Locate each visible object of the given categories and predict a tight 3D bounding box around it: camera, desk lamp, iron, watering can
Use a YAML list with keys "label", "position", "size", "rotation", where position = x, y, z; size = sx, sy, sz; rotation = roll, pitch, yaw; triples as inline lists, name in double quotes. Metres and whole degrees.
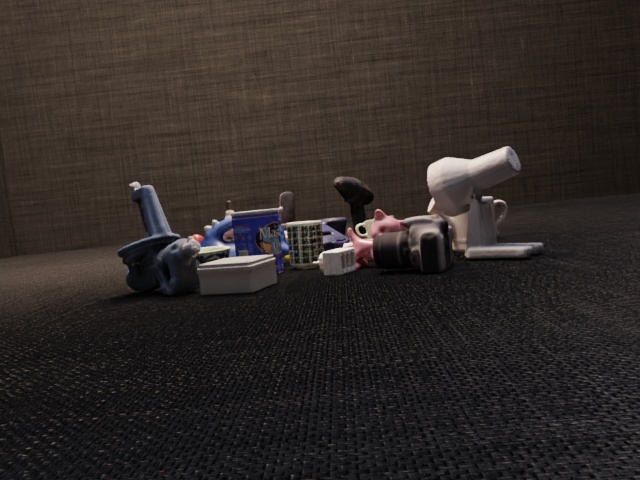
- label: "camera"
  position: [0.174, 0.006, 1.068]
  size: [0.136, 0.101, 0.143]
  rotation: [-4, 4, 21]
- label: "desk lamp"
  position: [0.325, -0.071, 1.141]
  size: [0.202, 0.213, 0.118]
  rotation: [-3, 5, 40]
- label: "iron"
  position: [-0.197, 0.001, 1.393]
  size: [0.258, 0.141, 0.118]
  rotation: [-6, 4, 0]
- label: "watering can"
  position: [0.335, -0.073, 1.293]
  size: [0.173, 0.194, 0.100]
  rotation: [-8, 5, -26]

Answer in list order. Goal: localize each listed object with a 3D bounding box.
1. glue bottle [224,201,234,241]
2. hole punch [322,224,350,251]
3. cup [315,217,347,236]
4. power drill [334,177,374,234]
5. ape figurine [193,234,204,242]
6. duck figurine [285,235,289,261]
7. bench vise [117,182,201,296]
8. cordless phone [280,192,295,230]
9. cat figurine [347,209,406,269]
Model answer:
- label: "glue bottle"
  position: [-0.251, -0.026, 1.630]
  size: [0.078, 0.173, 0.037]
  rotation: [-4, 4, 22]
- label: "hole punch"
  position: [0.013, 0.005, 1.392]
  size: [0.109, 0.091, 0.100]
  rotation: [-10, 6, -43]
- label: "cup"
  position: [0.029, -0.012, 1.588]
  size: [0.091, 0.095, 0.118]
  rotation: [-5, 4, 16]
- label: "power drill"
  position: [0.106, -0.085, 1.707]
  size: [0.075, 0.208, 0.230]
  rotation: [-4, 4, 23]
- label: "ape figurine"
  position: [-0.317, 0.031, 1.503]
  size: [0.076, 0.092, 0.077]
  rotation: [-8, 5, -32]
- label: "duck figurine"
  position: [-0.043, 0.007, 1.488]
  size: [0.104, 0.086, 0.077]
  rotation: [-6, 4, 1]
- label: "bench vise"
  position: [-0.299, -0.008, 1.098]
  size: [0.206, 0.220, 0.122]
  rotation: [-4, 4, 22]
- label: "cordless phone"
  position: [-0.130, -0.057, 1.817]
  size: [0.148, 0.185, 0.093]
  rotation: [-10, 6, -44]
- label: "cat figurine"
  position: [0.115, -0.003, 1.168]
  size: [0.127, 0.118, 0.067]
  rotation: [-4, 4, 21]
